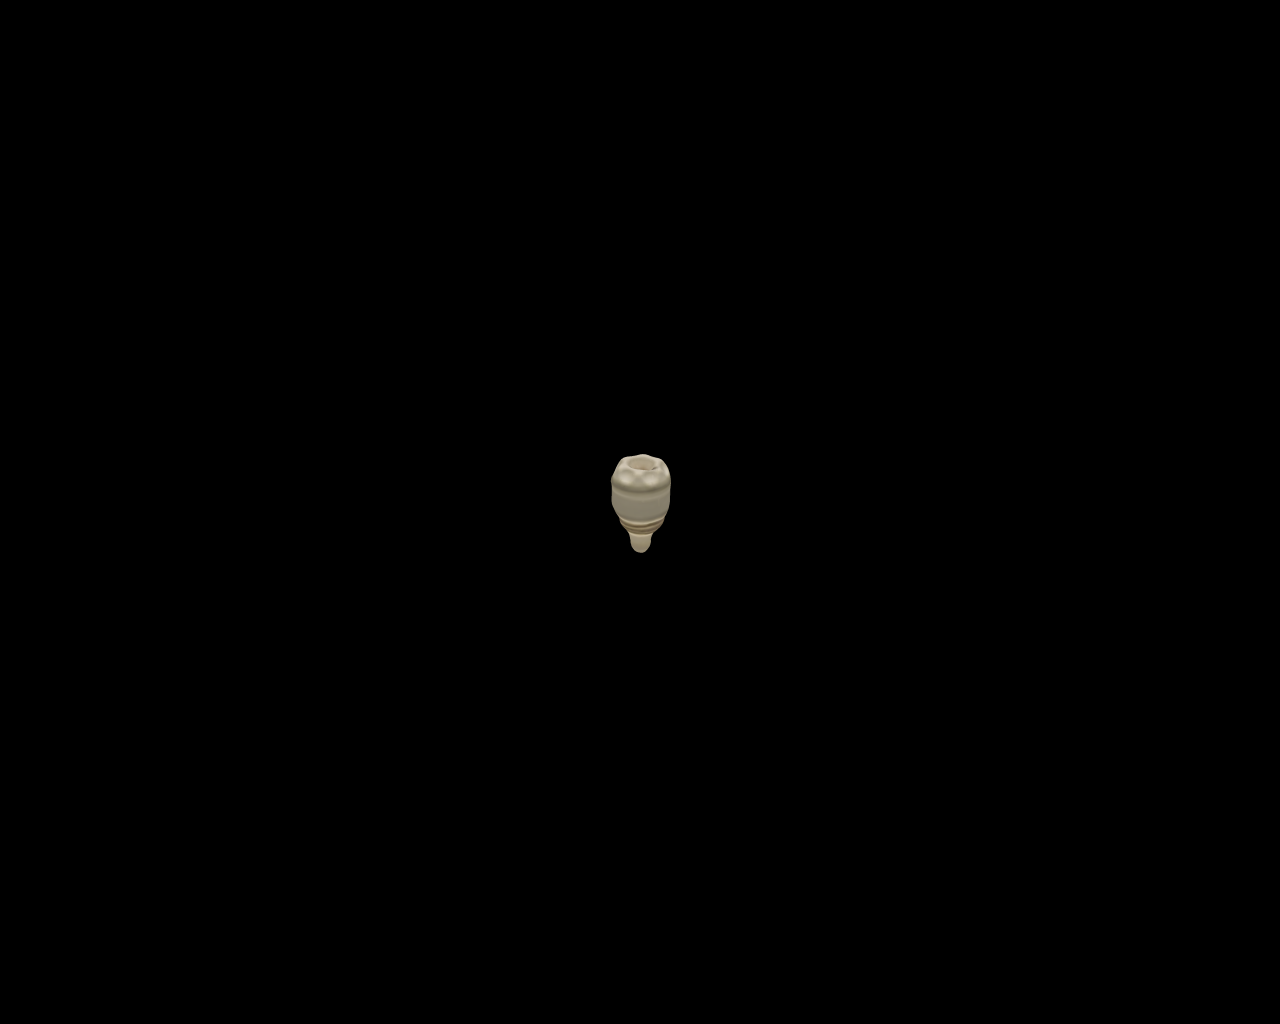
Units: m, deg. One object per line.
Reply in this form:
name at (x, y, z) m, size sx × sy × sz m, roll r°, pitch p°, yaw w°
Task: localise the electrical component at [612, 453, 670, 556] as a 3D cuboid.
electrical component at (0.001, -0.003, 0.650) m, size 0.035 × 0.061 × 0.035 m, roll 0°, pitch 27°, yaw 0°
